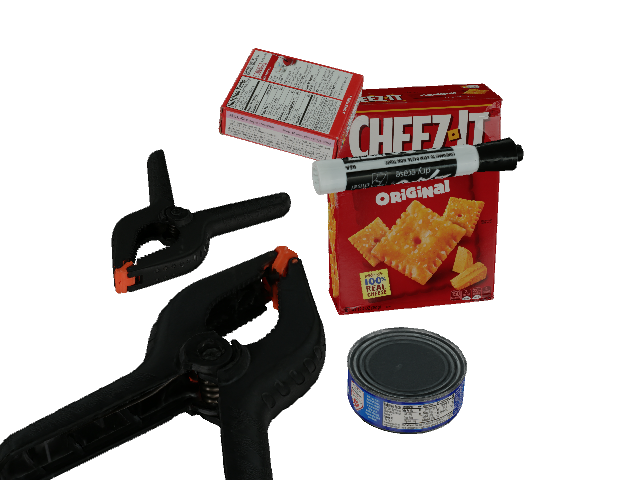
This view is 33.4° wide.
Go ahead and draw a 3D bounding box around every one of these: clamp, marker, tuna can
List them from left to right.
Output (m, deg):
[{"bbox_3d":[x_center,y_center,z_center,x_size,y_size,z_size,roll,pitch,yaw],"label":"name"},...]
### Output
[{"bbox_3d":[-0.149,-0.020,1.057,0.165,0.036,0.209,23,40,21],"label":"clamp"},{"bbox_3d":[-0.040,0.067,0.453,0.120,0.039,0.171,26,48,19],"label":"clamp"},{"bbox_3d":[0.062,0.101,0.771,0.086,0.034,0.086,0,31,0],"label":"tuna can"},{"bbox_3d":[0.056,-0.042,0.596,0.121,0.020,0.020,-8,2,-12],"label":"marker"}]

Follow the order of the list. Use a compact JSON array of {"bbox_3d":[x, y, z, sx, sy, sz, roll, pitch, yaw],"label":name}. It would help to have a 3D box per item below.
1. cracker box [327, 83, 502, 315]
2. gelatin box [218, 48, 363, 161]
[{"bbox_3d":[0.090,-0.040,1.053,0.164,0.214,0.072,-4,21,-8],"label":"cracker box"},{"bbox_3d":[-0.021,-0.098,0.773,0.089,0.073,0.030,15,-41,7],"label":"gelatin box"}]
